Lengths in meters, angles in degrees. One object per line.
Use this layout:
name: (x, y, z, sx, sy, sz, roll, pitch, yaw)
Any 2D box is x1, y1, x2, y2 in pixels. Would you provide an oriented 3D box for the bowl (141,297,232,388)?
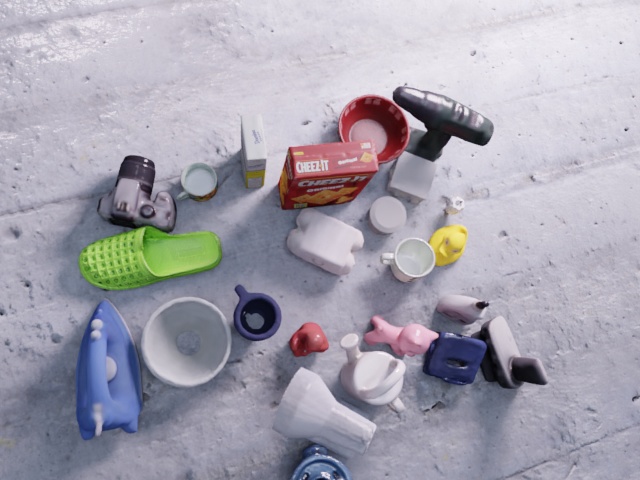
bowl: (-0.253, 0.196, 1.099, 0.167, 0.074, 0.167, 2, 78, -10)

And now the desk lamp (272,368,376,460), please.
desk lamp: (0.011, 0.325, 1.050, 0.203, 0.213, 0.118, 28, 75, -4)

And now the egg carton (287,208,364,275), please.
egg carton: (0.011, 0.004, 1.189, 0.150, 0.069, 0.107, 24, 75, -5)

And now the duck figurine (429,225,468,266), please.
duck figurine: (0.284, 0.005, 1.230, 0.105, 0.086, 0.077, -44, 89, -15)

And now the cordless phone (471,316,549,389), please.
cordless phone: (0.394, 0.227, 1.155, 0.094, 0.185, 0.147, -21, 83, -13)

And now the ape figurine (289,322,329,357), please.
ape figurine: (-0.017, 0.200, 1.132, 0.078, 0.092, 0.076, 23, 76, -5)

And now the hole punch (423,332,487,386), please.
hole punch: (0.278, 0.245, 1.178, 0.109, 0.091, 0.101, 15, 76, -7)

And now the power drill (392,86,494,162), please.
power drill: (0.235, -0.238, 1.207, 0.230, 0.208, 0.076, 14, 77, -7)

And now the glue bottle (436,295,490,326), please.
glue bottle: (0.301, 0.139, 1.162, 0.078, 0.173, 0.037, 32, 75, -2)

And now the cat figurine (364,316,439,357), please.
cat figurine: (0.166, 0.195, 1.154, 0.128, 0.117, 0.067, 19, 76, -6)

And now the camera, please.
camera: (-0.351, -0.094, 1.125, 0.143, 0.100, 0.137, 10, 77, -8)

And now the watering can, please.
watering can: (0.100, 0.258, 1.090, 0.173, 0.194, 0.101, 30, 75, -3)

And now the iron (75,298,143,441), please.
iron: (-0.393, 0.227, 1.032, 0.119, 0.141, 0.258, -6, 80, -11)

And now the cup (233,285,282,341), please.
cup: (-0.132, 0.143, 1.121, 0.092, 0.095, 0.118, -34, 86, -15)

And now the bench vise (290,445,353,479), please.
bench vise: (0.018, 0.484, 1.016, 0.121, 0.219, 0.207, -17, 82, -13)
